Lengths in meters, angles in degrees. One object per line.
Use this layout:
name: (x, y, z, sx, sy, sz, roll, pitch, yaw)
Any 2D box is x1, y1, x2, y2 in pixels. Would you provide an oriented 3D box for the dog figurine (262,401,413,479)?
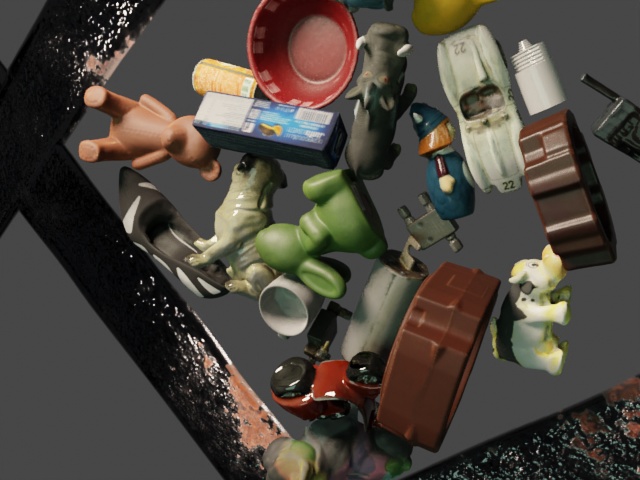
dog figurine: (0.025, 0.330, 0.790, 0.192, 0.219, 0.108, 28, 120, 16)

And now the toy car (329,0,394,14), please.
toy car: (0.026, -0.332, 0.611, 0.103, 0.109, 0.161, -16, 66, 11)

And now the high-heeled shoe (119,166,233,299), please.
high-heeled shoe: (-0.233, -0.009, 0.867, 0.145, 0.086, 0.248, 2, 127, 46)

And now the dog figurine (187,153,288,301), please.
dog figurine: (-0.085, -0.019, 0.808, 0.172, 0.121, 0.190, 33, 103, -25)

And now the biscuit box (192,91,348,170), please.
biscuit box: (-0.067, -0.148, 0.725, 0.203, 0.062, 0.059, 15, 75, 19)

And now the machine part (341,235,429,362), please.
machine part: (0.090, 0.103, 0.767, 0.079, 0.079, 0.243, 25, 115, 16)

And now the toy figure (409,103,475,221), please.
toy figure: (0.154, -0.102, 0.679, 0.058, 0.064, 0.154, -19, 96, -12)

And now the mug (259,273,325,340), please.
mug: (-0.029, 0.091, 0.802, 0.081, 0.107, 0.109, 18, 121, 22)

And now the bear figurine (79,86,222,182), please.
bear figurine: (-0.247, -0.156, 0.815, 0.196, 0.132, 0.120, 17, 101, 27)

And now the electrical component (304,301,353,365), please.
electrical component: (0.011, 0.144, 0.810, 0.045, 0.102, 0.078, 18, 140, 20)

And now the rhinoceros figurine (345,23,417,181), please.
rhinoceros figurine: (0.069, -0.170, 0.670, 0.073, 0.112, 0.190, 22, 122, 20)

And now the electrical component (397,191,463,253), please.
electrical component: (0.151, -0.016, 0.731, 0.063, 0.021, 0.094, -36, 90, 30)

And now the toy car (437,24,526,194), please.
toy car: (0.200, -0.152, 0.644, 0.074, 0.056, 0.201, -16, 98, 28)

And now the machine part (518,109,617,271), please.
machine part: (0.268, -0.054, 0.581, 0.056, 0.179, 0.179, -18, 98, 31)

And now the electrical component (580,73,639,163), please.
electrical component: (0.324, -0.129, 0.582, 0.119, 0.075, 0.047, 35, 117, 7)

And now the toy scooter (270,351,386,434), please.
toy scooter: (0.026, 0.223, 0.761, 0.184, 0.075, 0.135, -14, 123, 24)

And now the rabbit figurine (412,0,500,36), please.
rabbit figurine: (0.157, -0.315, 0.598, 0.163, 0.122, 0.173, 12, 125, 12)

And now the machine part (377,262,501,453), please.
machine part: (0.150, 0.141, 0.678, 0.087, 0.201, 0.201, 18, 114, 22)

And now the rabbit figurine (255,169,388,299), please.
rabbit figurine: (-0.002, -0.002, 0.743, 0.170, 0.121, 0.159, -26, 98, 19)

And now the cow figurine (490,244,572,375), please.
cow figurine: (0.268, 0.083, 0.684, 0.098, 0.068, 0.167, 5, 107, 30)
